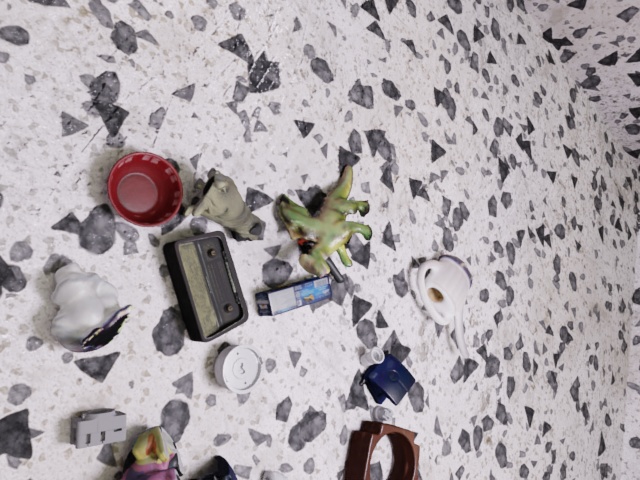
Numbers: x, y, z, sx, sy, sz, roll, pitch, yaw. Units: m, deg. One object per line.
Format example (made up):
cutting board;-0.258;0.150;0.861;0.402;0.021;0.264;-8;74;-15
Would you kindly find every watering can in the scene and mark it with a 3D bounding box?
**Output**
watering can;0.427;0.195;1.680;0.228;0.103;0.344;-47;110;-36

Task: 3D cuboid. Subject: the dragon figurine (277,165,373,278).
dragon figurine;0.004;-0.069;1.374;0.242;0.120;0.420;16;49;-27

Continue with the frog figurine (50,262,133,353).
frog figurine;-0.454;0.129;0.980;0.160;0.120;0.139;38;63;12
